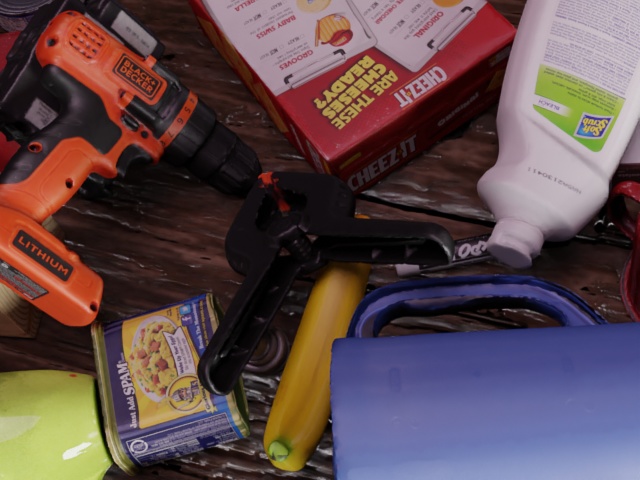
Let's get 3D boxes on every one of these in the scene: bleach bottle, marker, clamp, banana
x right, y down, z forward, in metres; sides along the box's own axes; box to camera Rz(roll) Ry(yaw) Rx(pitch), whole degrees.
[{"bbox_3d":[0.157,-0.098,0.687,0.102,0.068,0.250,22,68,9],"label":"bleach bottle"},{"bbox_3d":[0.110,0.005,0.716,0.121,0.020,0.020,-11,59,7],"label":"marker"},{"bbox_3d":[-0.004,0.001,0.678,0.164,0.036,0.210,-27,27,9],"label":"clamp"},{"bbox_3d":[0.001,0.072,0.677,0.037,0.070,0.197,23,50,-5],"label":"banana"}]

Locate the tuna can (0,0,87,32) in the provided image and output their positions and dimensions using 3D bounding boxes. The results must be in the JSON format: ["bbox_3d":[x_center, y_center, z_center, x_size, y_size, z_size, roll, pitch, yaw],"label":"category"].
[{"bbox_3d":[-0.243,-0.215,0.915,0.086,0.033,0.086,-6,58,9],"label":"tuna can"}]

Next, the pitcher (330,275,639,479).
[{"bbox_3d":[0.127,0.099,0.600,0.243,0.145,0.149,-7,99,5],"label":"pitcher"}]

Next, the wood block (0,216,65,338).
[{"bbox_3d":[-0.306,0.008,0.774,0.206,0.090,0.091,2,62,14],"label":"wood block"}]

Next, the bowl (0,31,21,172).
[{"bbox_3d":[-0.244,-0.112,0.847,0.162,0.055,0.162,-6,60,10],"label":"bowl"}]

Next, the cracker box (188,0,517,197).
[{"bbox_3d":[0.021,-0.154,0.798,0.164,0.072,0.214,-34,60,-6],"label":"cracker box"}]

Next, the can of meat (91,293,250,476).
[{"bbox_3d":[-0.096,0.091,0.696,0.084,0.057,0.102,-17,58,2],"label":"can of meat"}]

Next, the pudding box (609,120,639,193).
[{"bbox_3d":[0.207,-0.078,0.730,0.113,0.039,0.090,0,61,11],"label":"pudding box"}]

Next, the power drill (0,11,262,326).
[{"bbox_3d":[-0.143,-0.038,0.724,0.184,0.057,0.187,36,60,-18],"label":"power drill"}]

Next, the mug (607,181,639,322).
[{"bbox_3d":[0.225,0.004,0.653,0.093,0.081,0.117,-39,60,-10],"label":"mug"}]
